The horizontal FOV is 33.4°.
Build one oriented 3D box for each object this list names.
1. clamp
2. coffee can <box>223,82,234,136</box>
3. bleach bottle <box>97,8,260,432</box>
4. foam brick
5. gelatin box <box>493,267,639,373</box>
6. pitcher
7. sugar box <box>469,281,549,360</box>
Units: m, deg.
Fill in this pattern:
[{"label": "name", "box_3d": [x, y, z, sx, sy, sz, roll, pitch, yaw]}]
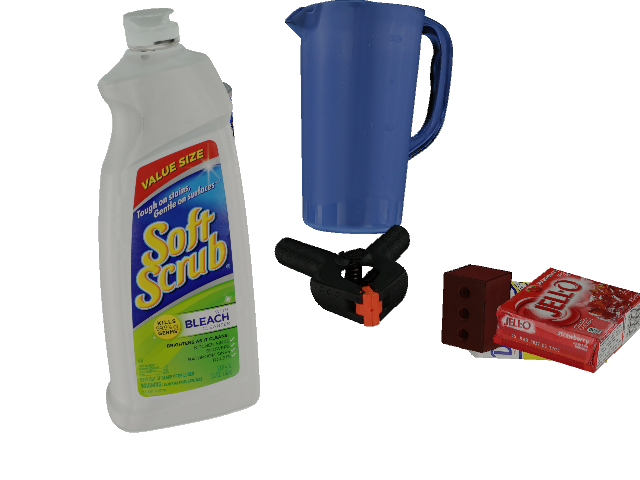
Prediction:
[{"label": "clamp", "box_3d": [0.018, 0.026, 0.891, 0.120, 0.039, 0.171, -9, 17, 5]}, {"label": "coffee can", "box_3d": [-0.130, -0.073, 1.013, 0.103, 0.140, 0.103, -2, 22, 1]}, {"label": "bleach bottle", "box_3d": [-0.096, -0.012, 0.652, 0.102, 0.251, 0.068, -10, 21, -13]}, {"label": "foam brick", "box_3d": [0.159, 0.069, 1.088, 0.053, 0.078, 0.051, 11, 17, 39]}, {"label": "gelatin box", "box_3d": [0.171, 0.053, 0.732, 0.073, 0.030, 0.089, 17, 26, 32]}, {"label": "pitcher", "box_3d": [0.049, -0.133, 1.143, 0.149, 0.243, 0.144, 6, 8, 23]}, {"label": "sugar box", "box_3d": [0.275, 0.101, 1.328, 0.176, 0.093, 0.048, 2, 18, -10]}]
